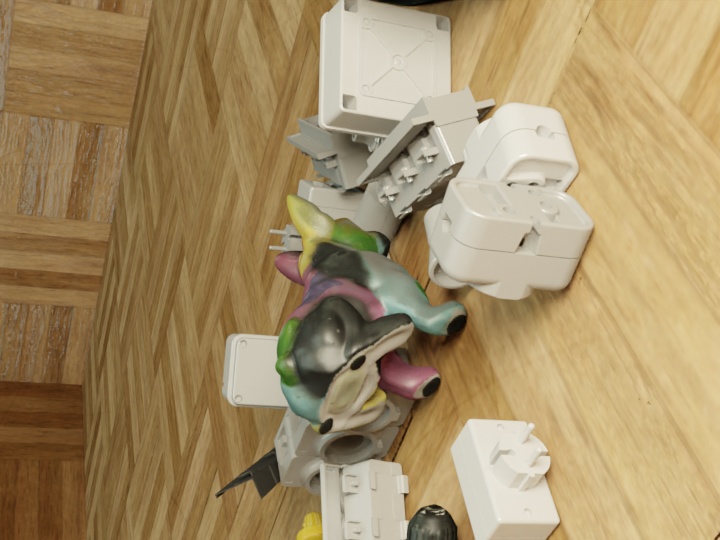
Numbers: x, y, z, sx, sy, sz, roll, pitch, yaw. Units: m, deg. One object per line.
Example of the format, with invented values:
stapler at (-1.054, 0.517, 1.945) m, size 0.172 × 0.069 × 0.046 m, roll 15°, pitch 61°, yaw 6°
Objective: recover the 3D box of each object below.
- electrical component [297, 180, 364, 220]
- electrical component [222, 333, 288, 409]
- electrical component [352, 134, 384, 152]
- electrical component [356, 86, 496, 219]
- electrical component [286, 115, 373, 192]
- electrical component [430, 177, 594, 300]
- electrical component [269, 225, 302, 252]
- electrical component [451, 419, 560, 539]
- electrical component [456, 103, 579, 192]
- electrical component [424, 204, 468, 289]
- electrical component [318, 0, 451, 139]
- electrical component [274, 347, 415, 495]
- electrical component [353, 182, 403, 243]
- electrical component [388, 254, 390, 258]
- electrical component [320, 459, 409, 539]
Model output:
electrical component at (-0.032, -0.050, 1.129) m, size 0.047 × 0.066 × 0.076 m, roll -141°, pitch 59°, yaw -67°
electrical component at (-0.090, 0.111, 1.178) m, size 0.057 × 0.113 × 0.078 m, roll 179°, pitch 95°, yaw -73°
electrical component at (0.023, -0.121, 1.001) m, size 0.035 × 0.061 × 0.035 m, roll -174°, pitch 90°, yaw -71°
electrical component at (0.058, -0.093, 0.893) m, size 0.063 × 0.079 × 0.121 m, roll 67°, pitch 154°, yaw 10°
electrical component at (-0.020, -0.125, 1.107) m, size 0.121 × 0.079 × 0.063 m, roll -141°, pitch 34°, yaw -66°
electrical component at (0.099, -0.020, 0.717) m, size 0.053 × 0.095 × 0.059 m, roll -114°, pitch 35°, yaw -53°
electrical component at (-0.064, -0.030, 1.195) m, size 0.047 × 0.077 × 0.065 m, roll 144°, pitch 128°, yaw -64°
electrical component at (0.105, 0.135, 0.732) m, size 0.083 × 0.047 × 0.075 m, roll -104°, pitch 27°, yaw -42°
electrical component at (0.108, -0.071, 0.765) m, size 0.095 × 0.054 × 0.059 m, roll 119°, pitch 149°, yaw -48°
electrical component at (0.073, -0.023, 0.871) m, size 0.065 × 0.044 × 0.044 m, roll -98°, pitch 23°, yaw -45°
electrical component at (0.022, -0.174, 0.950) m, size 0.056 × 0.109 × 0.108 m, roll 154°, pitch 119°, yaw -64°
electrical component at (-0.016, 0.141, 0.999) m, size 0.061 × 0.089 × 0.150 m, roll -104°, pitch 28°, yaw -43°
electrical component at (0.025, -0.065, 1.009) m, size 0.043 × 0.043 × 0.081 m, roll -104°, pitch 28°, yaw -42°
electrical component at (0.000, 0.000, 1.054) m, size 0.055 × 0.047 × 0.055 m, roll -175°, pitch 90°, yaw -70°
electrical component at (0.007, 0.232, 0.948) m, size 0.063 × 0.079 × 0.121 m, roll -25°, pitch 59°, yaw 42°
